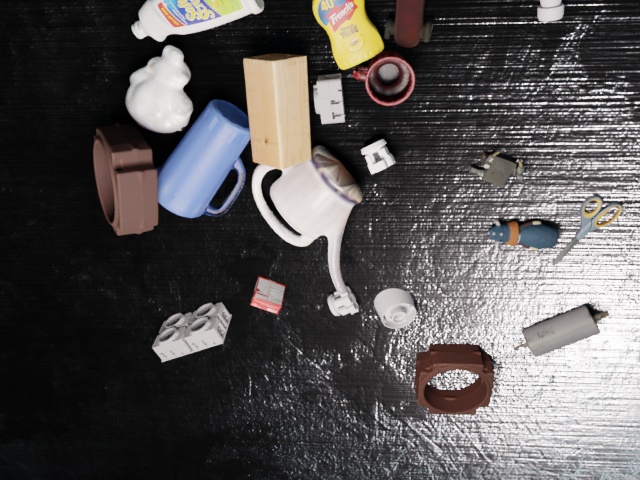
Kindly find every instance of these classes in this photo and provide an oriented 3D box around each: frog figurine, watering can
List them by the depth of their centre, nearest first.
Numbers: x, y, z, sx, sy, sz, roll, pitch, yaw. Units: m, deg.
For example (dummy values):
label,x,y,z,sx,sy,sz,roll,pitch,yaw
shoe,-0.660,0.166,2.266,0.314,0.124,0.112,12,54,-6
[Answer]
label,x,y,z,sx,sy,sz,roll,pitch,yaw
frog figurine,-0.309,-0.297,1.023,0.125,0.138,0.156,-38,-11,-50
watering can,0.003,-0.057,1.137,0.221,0.347,0.105,-40,4,25
